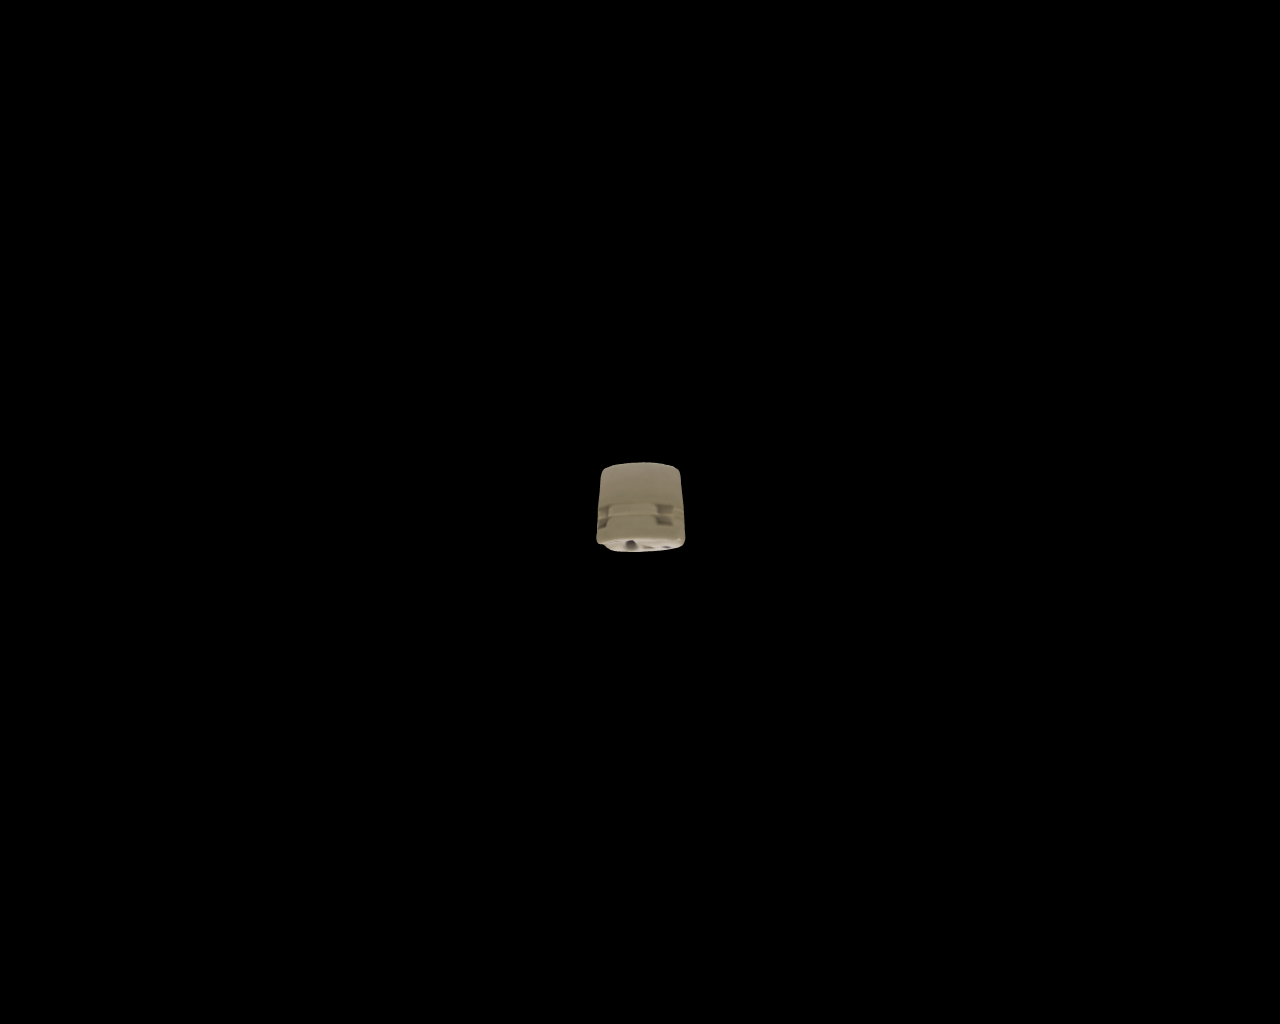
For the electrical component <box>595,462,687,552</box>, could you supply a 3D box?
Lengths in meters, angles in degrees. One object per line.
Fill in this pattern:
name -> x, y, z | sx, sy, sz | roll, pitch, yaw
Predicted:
electrical component -> 0.001, -0.003, 0.650 | 0.055, 0.047, 0.055 | 0, -10, 0
